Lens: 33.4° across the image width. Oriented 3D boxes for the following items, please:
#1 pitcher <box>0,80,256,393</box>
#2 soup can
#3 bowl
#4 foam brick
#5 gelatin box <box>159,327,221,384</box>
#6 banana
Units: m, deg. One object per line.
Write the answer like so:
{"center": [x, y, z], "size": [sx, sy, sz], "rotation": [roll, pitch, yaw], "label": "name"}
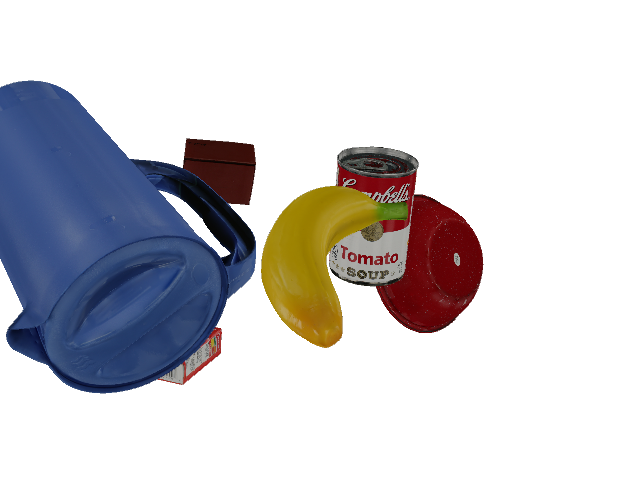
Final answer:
{"center": [-0.169, -0.017, 0.782], "size": [0.149, 0.145, 0.243], "rotation": [31, 14, -50], "label": "pitcher"}
{"center": [0.043, -0.021, 0.903], "size": [0.068, 0.102, 0.068], "rotation": [4, 24, -2], "label": "soup can"}
{"center": [0.134, 0.024, 1.212], "size": [0.161, 0.162, 0.055], "rotation": [0, -7, -40], "label": "bowl"}
{"center": [-0.112, -0.076, 1.167], "size": [0.078, 0.051, 0.053], "rotation": [5, 29, -6], "label": "foam brick"}
{"center": [-0.146, 0.097, 0.978], "size": [0.089, 0.030, 0.073], "rotation": [9, 20, 21], "label": "gelatin box"}
{"center": [0.001, 0.004, 0.628], "size": [0.070, 0.037, 0.197], "rotation": [3, 24, 15], "label": "banana"}
